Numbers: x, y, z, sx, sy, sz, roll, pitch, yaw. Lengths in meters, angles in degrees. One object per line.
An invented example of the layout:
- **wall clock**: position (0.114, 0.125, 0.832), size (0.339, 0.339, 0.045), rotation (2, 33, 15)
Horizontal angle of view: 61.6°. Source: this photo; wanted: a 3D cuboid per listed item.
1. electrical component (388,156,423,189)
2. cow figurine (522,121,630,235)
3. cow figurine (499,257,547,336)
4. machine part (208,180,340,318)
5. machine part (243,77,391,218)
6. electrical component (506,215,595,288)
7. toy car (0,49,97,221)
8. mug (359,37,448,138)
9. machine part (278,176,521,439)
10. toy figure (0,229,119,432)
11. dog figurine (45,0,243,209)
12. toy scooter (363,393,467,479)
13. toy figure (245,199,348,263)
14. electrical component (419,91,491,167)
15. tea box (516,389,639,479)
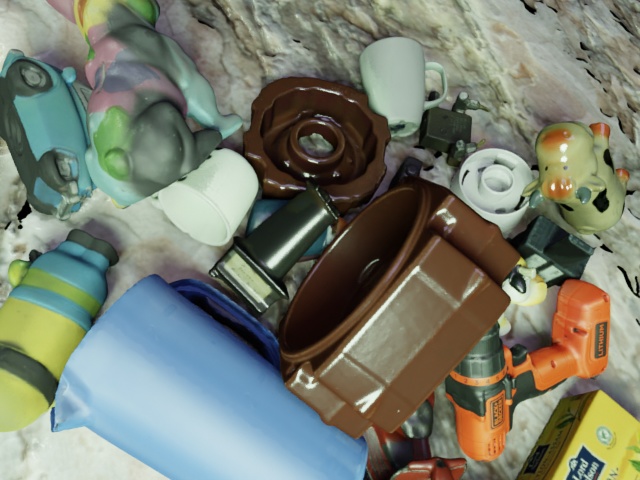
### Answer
- **electrical component**: position (0.097, -0.066, 0.624), size (0.021, 0.063, 0.094), rotation (24, 62, -2)
- **cow figurine**: position (0.298, -0.069, 0.623), size (0.194, 0.086, 0.127), rotation (37, 61, -44)
- **cow figurine**: position (0.168, 0.050, 0.562), size (0.167, 0.098, 0.068), rotation (-23, 31, -22)
- **machine part**: position (-0.038, 0.005, 0.524), size (0.084, 0.039, 0.139), rotation (43, 95, 4)
- **machine part**: position (-0.005, -0.107, 0.624), size (0.179, 0.056, 0.179), rotation (5, 65, -10)
- **electrical component**: position (0.257, 0.012, 0.596), size (0.075, 0.119, 0.048), rotation (33, 64, 5)
- **toy car**: position (-0.254, -0.107, 0.542), size (0.103, 0.109, 0.161), rotation (-21, 80, -41)
- **mug**: position (0.106, -0.185, 0.676), size (0.110, 0.081, 0.107), rotation (1, 75, -9)
- **machine part**: position (0.053, 0.045, 0.463), size (0.087, 0.201, 0.201), rotation (39, 97, -14)
- **toy figure**: position (-0.243, 0.072, 0.466), size (0.082, 0.089, 0.180), rotation (15, 65, 14)
- **dog figurine**: position (-0.187, -0.161, 0.499), size (0.219, 0.108, 0.191), rotation (56, 31, -20)
- **toy scooter**: position (0.077, 0.170, 0.472), size (0.075, 0.135, 0.184), rotation (-1, 65, -12)
- **toy figure**: position (-0.001, -0.003, 0.576), size (0.154, 0.064, 0.058), rotation (16, 27, -11)
- **electrical component**: position (0.172, -0.146, 0.689), size (0.078, 0.045, 0.102), rotation (21, 63, -5)
- **tea box**: position (0.255, 0.243, 0.519), size (0.098, 0.068, 0.169), rotation (40, 64, 6)
